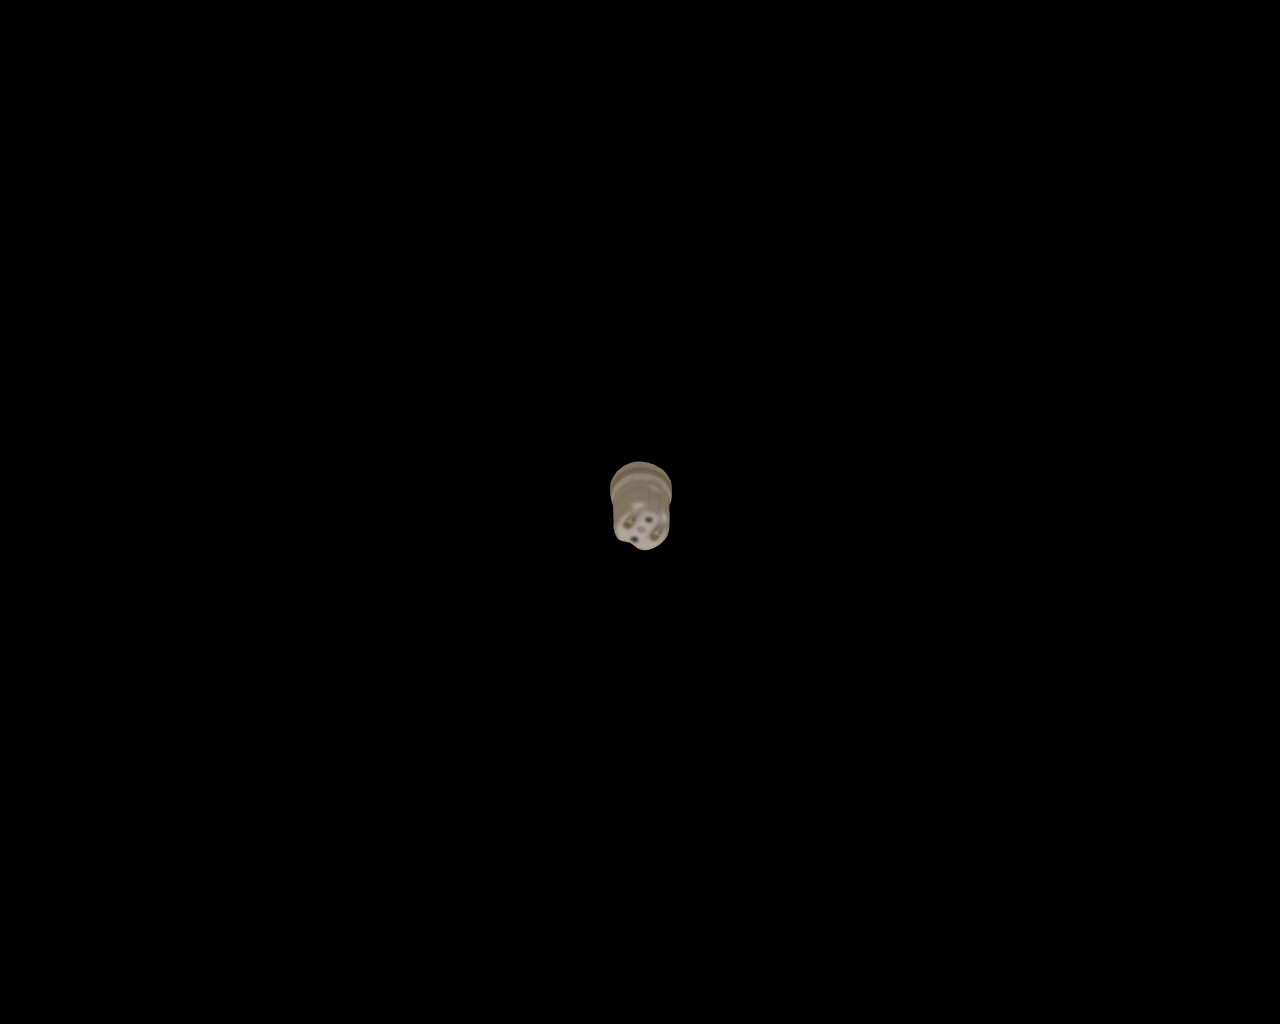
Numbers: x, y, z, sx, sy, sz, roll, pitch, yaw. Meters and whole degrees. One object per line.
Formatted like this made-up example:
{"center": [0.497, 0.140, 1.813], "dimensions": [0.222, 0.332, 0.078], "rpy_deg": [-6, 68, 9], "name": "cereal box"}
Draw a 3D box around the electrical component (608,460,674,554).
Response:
{"center": [0.001, -0.003, 0.650], "dimensions": [0.040, 0.040, 0.046], "rpy_deg": [0, 38, 0], "name": "electrical component"}
